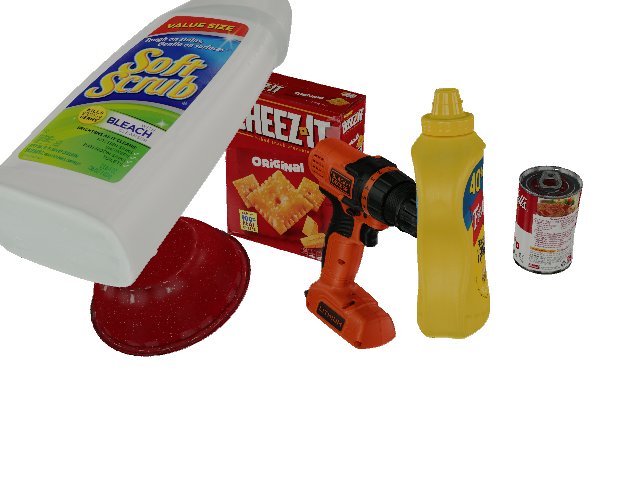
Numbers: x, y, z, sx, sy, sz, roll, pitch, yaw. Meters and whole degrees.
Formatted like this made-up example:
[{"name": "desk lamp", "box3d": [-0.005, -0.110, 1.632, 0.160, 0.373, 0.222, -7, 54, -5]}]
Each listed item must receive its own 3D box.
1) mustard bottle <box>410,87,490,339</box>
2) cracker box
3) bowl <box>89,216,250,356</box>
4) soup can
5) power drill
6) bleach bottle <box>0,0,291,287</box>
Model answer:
[{"name": "mustard bottle", "box3d": [0.103, -0.025, 0.850, 0.058, 0.192, 0.096, 2, 18, 19]}, {"name": "cracker box", "box3d": [-0.035, -0.089, 1.324, 0.164, 0.214, 0.072, 17, 35, 22]}, {"name": "bowl", "box3d": [-0.150, 0.029, 0.998, 0.162, 0.162, 0.055, 0, -42, 21]}, {"name": "soup can", "box3d": [0.250, -0.022, 1.177, 0.068, 0.102, 0.068, -1, 33, 1]}, {"name": "power drill", "box3d": [0.048, 0.009, 1.053, 0.057, 0.188, 0.185, -11, 31, -33]}, {"name": "bleach bottle", "box3d": [-0.094, -0.090, 0.647, 0.103, 0.250, 0.068, 17, -36, 18]}]
